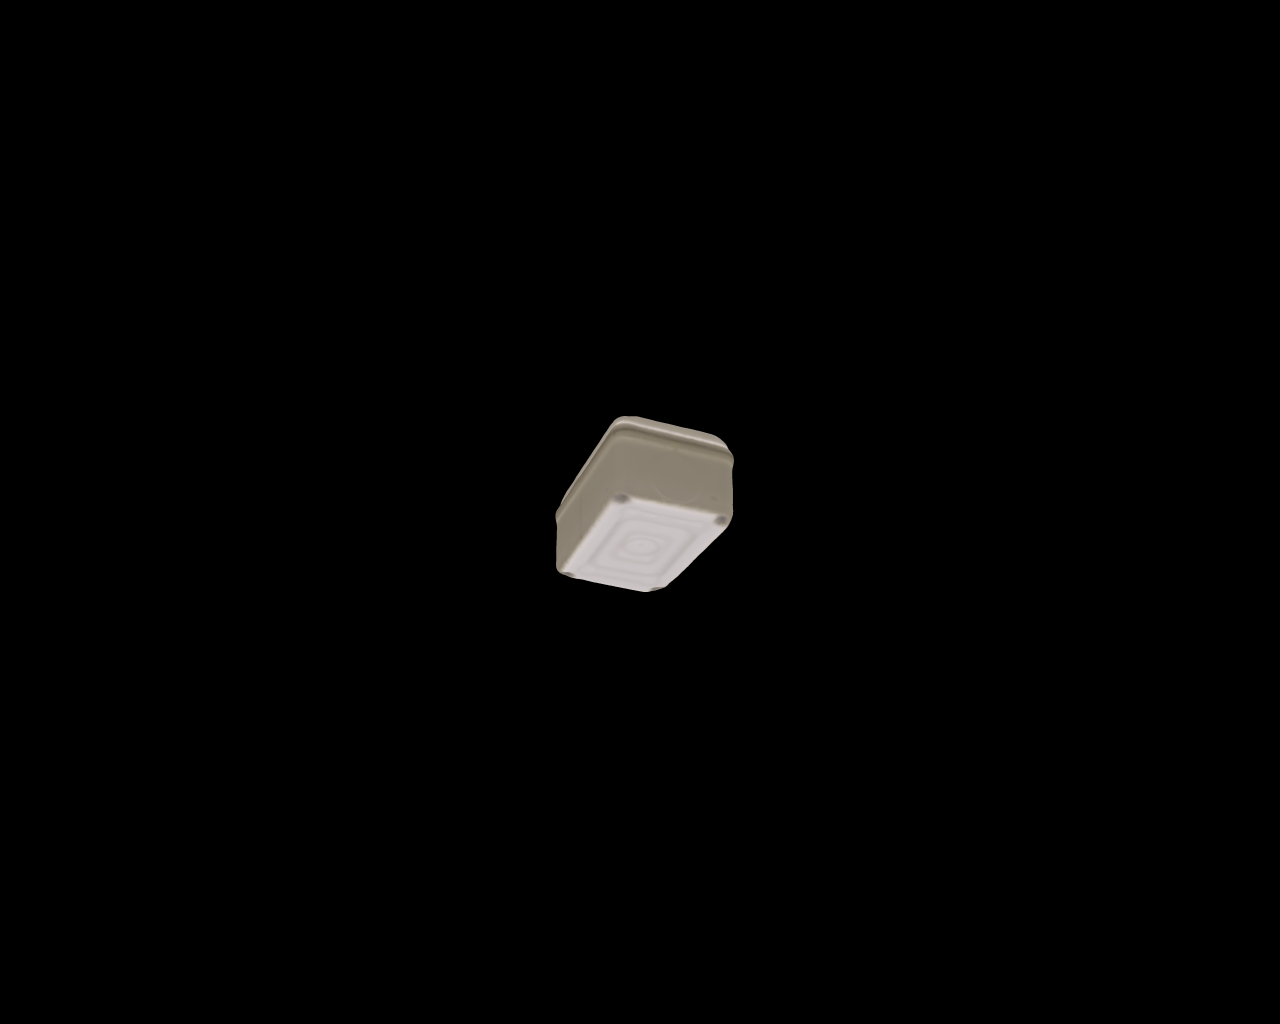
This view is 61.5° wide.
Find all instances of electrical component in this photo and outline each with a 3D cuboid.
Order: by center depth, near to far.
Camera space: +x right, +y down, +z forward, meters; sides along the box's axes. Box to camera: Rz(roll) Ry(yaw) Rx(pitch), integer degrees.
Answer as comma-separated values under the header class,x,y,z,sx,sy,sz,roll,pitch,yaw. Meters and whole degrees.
class,x,y,z,sx,sy,sz,roll,pitch,yaw
electrical component,0.001,-0.003,0.650,0.078,0.057,0.113,12,-33,-19
